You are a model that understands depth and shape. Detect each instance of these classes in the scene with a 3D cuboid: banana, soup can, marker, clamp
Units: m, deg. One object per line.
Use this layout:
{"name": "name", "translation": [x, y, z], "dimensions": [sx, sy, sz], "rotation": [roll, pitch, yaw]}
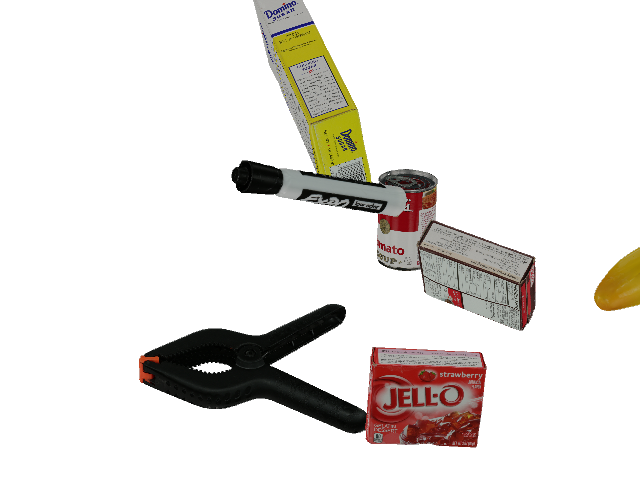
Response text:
{"name": "banana", "translation": [0.282, 0.016, 0.738], "dimensions": [0.198, 0.037, 0.069], "rotation": [-3, 34, 0]}
{"name": "soup can", "translation": [0.100, -0.024, 1.243], "dimensions": [0.068, 0.102, 0.068], "rotation": [0, 24, 0]}
{"name": "marker", "translation": [0.000, -0.031, 0.638], "dimensions": [0.120, 0.020, 0.020], "rotation": [8, -5, -36]}
{"name": "clamp", "translation": [-0.059, 0.122, 0.980], "dimensions": [0.209, 0.036, 0.164], "rotation": [-4, 35, -14]}

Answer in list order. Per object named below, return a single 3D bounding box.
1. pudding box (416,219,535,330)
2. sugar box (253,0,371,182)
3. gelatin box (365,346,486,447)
{"name": "pudding box", "translation": [0.153, 0.034, 1.044], "dimensions": [0.114, 0.039, 0.090], "rotation": [20, -29, 23]}
{"name": "sugar box", "translation": [-0.008, -0.131, 0.907], "dimensions": [0.048, 0.176, 0.093], "rotation": [-17, -38, -3]}
{"name": "gelatin box", "translation": [0.082, 0.124, 0.836], "dimensions": [0.089, 0.073, 0.030], "rotation": [2, 24, 0]}
